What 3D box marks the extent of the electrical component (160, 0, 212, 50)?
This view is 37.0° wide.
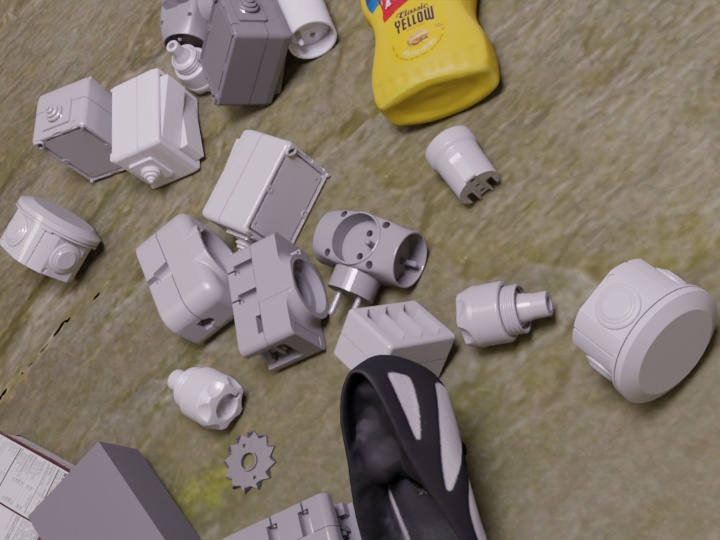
[{"bbox_3d":[-0.143,-0.245,1.003,0.079,0.043,0.077,-9,65,29],"label":"electrical component"}]

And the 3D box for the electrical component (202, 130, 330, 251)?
[{"bbox_3d":[-0.081,-0.057,0.870,0.061,0.062,0.096,21,81,36],"label":"electrical component"}]

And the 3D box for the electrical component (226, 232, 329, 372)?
[{"bbox_3d":[-0.062,0.023,0.830,0.056,0.050,0.089,-25,58,21],"label":"electrical component"}]

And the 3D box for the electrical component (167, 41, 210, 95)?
[{"bbox_3d":[-0.153,-0.186,0.972,0.035,0.061,0.035,-10,65,22],"label":"electrical component"}]

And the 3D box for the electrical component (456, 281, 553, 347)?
[{"bbox_3d":[0.100,0.028,0.733,0.062,0.043,0.043,-12,63,26],"label":"electrical component"}]

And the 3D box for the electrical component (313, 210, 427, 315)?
[{"bbox_3d":[0.000,0.000,0.806,0.077,0.044,0.079,17,79,35],"label":"electrical component"}]

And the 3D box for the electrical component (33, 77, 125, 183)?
[{"bbox_3d":[-0.253,-0.133,0.988,0.062,0.096,0.061,-15,61,25],"label":"electrical component"}]

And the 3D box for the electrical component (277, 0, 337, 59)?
[{"bbox_3d":[-0.052,-0.228,0.939,0.043,0.043,0.081,-30,57,17],"label":"electrical component"}]

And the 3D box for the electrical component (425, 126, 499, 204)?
[{"bbox_3d":[0.077,-0.077,0.797,0.040,0.040,0.046,-39,60,12],"label":"electrical component"}]

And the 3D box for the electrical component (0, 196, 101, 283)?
[{"bbox_3d":[-0.280,-0.029,0.971,0.080,0.080,0.051,34,95,37],"label":"electrical component"}]

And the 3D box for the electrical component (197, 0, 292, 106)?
[{"bbox_3d":[-0.095,-0.195,0.919,0.061,0.061,0.096,67,149,33],"label":"electrical component"}]

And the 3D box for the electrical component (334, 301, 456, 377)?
[{"bbox_3d":[0.018,0.068,0.757,0.047,0.066,0.076,41,122,37],"label":"electrical component"}]

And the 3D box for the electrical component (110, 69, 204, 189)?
[{"bbox_3d":[-0.179,-0.121,0.959,0.061,0.062,0.096,-19,60,23],"label":"electrical component"}]

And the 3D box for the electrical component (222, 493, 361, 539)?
[{"bbox_3d":[-0.043,0.200,0.740,0.089,0.050,0.055,-28,57,18],"label":"electrical component"}]

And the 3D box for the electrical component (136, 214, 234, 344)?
[{"bbox_3d":[-0.136,0.004,0.882,0.059,0.054,0.095,-37,55,13],"label":"electrical component"}]

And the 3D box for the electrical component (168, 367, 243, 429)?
[{"bbox_3d":[-0.125,0.096,0.841,0.062,0.043,0.043,21,81,38],"label":"electrical component"}]

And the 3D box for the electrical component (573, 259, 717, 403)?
[{"bbox_3d":[0.175,0.037,0.660,0.080,0.080,0.051,-51,47,3],"label":"electrical component"}]
